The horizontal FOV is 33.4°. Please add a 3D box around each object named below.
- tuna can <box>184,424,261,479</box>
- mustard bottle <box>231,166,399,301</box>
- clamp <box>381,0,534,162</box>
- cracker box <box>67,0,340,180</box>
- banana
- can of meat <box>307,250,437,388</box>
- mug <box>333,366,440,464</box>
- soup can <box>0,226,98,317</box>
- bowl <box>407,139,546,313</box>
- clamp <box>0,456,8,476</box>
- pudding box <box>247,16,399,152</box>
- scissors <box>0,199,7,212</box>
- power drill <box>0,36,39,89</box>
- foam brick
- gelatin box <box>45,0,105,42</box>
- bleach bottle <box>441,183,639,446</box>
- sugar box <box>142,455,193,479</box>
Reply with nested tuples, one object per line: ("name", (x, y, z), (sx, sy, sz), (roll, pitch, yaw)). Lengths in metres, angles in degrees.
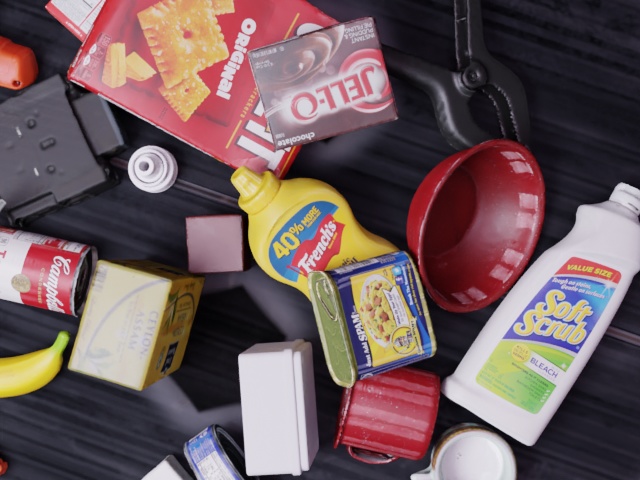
("tuna can", (-0.086, 0.212, 0.979), (0.034, 0.086, 0.086), (-36, 88, 0))
("mustard bottle", (-0.006, 0.001, 0.955), (0.096, 0.058, 0.191), (-45, 113, 5))
("clamp", (0.136, -0.157, 0.981), (0.210, 0.036, 0.164), (47, 73, -12))
("cracker box", (-0.096, -0.166, 0.964), (0.213, 0.072, 0.164), (28, 91, -13))
("banana", (-0.328, 0.116, 1.012), (0.198, 0.037, 0.069), (-1, 101, 4))
("can of meat", (0.045, 0.065, 0.916), (0.083, 0.058, 0.102), (-15, 93, -19))
("mug", (0.059, 0.162, 0.977), (0.081, 0.093, 0.117), (13, 122, 0))
("soup can", (-0.267, 0.028, 0.998), (0.102, 0.068, 0.068), (13, 90, 3))
("bowl", (0.130, -0.019, 0.962), (0.055, 0.161, 0.162), (26, 91, 46))
("clamp", (-0.389, 0.208, 1.016), (0.171, 0.039, 0.120), (23, 92, 3))
("pudding box", (0.003, -0.135, 0.918), (0.113, 0.039, 0.090), (-14, 104, 6))
("scissors", (-0.352, -0.002, 0.981), (0.096, 0.016, 0.202), (51, 124, 17))
("power drill", (-0.287, -0.236, 0.968), (0.184, 0.057, 0.188), (15, 117, 3))
("foam brick", (-0.093, 0.004, 0.985), (0.051, 0.078, 0.053), (-2, 89, 1))
("gelatin box", (-0.203, -0.228, 1.015), (0.073, 0.030, 0.089), (42, 92, 3))
("bleach bottle", (0.216, 0.057, 0.979), (0.102, 0.068, 0.251), (31, 89, 3))
("sugar box", (-0.179, 0.295, 1.004), (0.176, 0.048, 0.093), (-40, 88, -2))
